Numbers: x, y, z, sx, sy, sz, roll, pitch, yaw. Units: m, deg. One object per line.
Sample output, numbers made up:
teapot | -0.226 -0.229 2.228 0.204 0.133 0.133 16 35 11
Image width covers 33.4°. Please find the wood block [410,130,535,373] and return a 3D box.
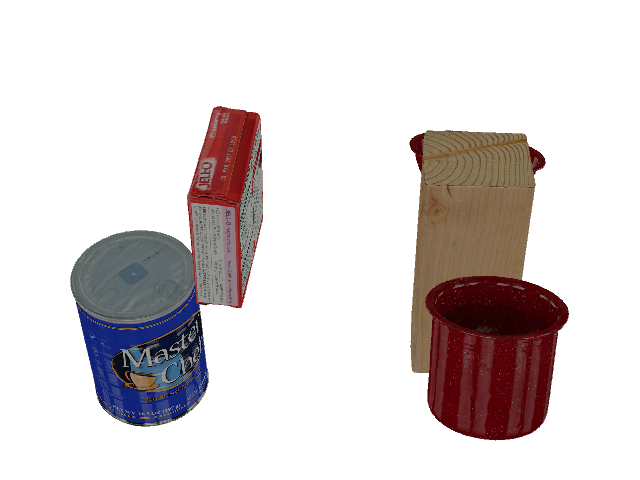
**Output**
wood block | 0.130 0.014 0.950 0.091 0.206 0.090 2 35 4

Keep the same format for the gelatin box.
gelatin box | -0.053 -0.018 0.598 0.030 0.073 0.089 6 -42 4

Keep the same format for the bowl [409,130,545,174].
bowl | 0.183 -0.082 1.272 0.162 0.055 0.162 5 22 -2

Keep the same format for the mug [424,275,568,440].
mug | 0.114 0.074 0.724 0.093 0.081 0.117 1 23 0

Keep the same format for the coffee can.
coffee can | -0.152 0.076 0.917 0.103 0.140 0.103 0 44 0
